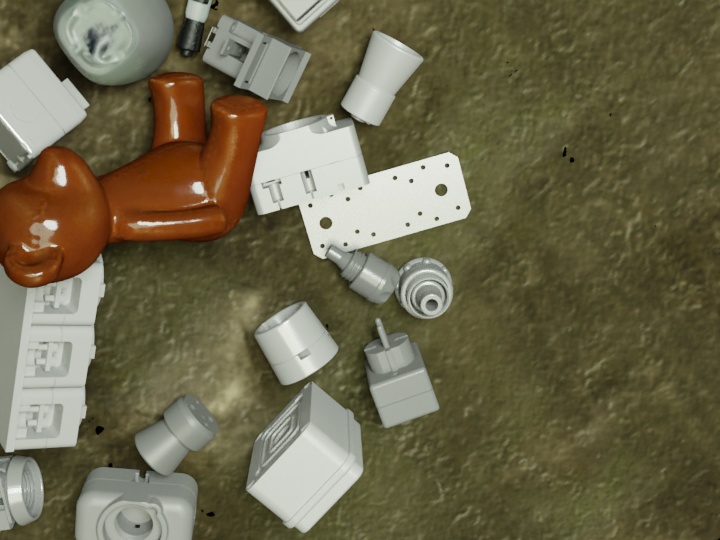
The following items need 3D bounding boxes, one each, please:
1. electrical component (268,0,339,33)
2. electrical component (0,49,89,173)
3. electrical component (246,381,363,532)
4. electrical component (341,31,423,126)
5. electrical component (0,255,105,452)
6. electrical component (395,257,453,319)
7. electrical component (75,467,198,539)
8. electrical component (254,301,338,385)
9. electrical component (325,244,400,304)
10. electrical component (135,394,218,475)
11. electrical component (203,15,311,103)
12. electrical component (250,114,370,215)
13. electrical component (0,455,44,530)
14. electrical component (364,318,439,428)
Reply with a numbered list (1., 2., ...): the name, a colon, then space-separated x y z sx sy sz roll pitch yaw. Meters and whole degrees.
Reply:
1. electrical component: -0.053 -0.229 0.788 0.062 0.061 0.096 -40 104 7
2. electrical component: -0.247 -0.117 0.797 0.061 0.096 0.061 -44 105 -21
3. electrical component: -0.043 0.149 0.865 0.057 0.113 0.078 41 99 -10
4. electrical component: 0.014 -0.144 0.827 0.044 0.044 0.065 27 106 -10
5. electrical component: -0.245 0.052 0.832 0.062 0.089 0.150 2 107 -33
6. electrical component: 0.054 0.019 0.862 0.048 0.062 0.048 -1 105 -3
7. electrical component: -0.186 0.204 0.898 0.095 0.059 0.053 6 105 -5
8. electrical component: -0.053 0.058 0.870 0.055 0.055 0.047 -31 101 5
9. electrical component: 0.000 0.000 0.868 0.061 0.035 0.035 32 101 -8
10. electrical component: -0.151 0.136 0.889 0.055 0.045 0.045 -40 104 7
11. electrical component: -0.078 -0.158 0.802 0.064 0.081 0.042 31 102 12
12. electrical component: -0.044 -0.085 0.833 0.089 0.050 0.055 -16 106 1
13. electrical component: -0.297 0.184 0.887 0.057 0.058 0.078 -9 105 2
14. electrical component: 0.027 0.076 0.874 0.047 0.065 0.076 -20 106 2
